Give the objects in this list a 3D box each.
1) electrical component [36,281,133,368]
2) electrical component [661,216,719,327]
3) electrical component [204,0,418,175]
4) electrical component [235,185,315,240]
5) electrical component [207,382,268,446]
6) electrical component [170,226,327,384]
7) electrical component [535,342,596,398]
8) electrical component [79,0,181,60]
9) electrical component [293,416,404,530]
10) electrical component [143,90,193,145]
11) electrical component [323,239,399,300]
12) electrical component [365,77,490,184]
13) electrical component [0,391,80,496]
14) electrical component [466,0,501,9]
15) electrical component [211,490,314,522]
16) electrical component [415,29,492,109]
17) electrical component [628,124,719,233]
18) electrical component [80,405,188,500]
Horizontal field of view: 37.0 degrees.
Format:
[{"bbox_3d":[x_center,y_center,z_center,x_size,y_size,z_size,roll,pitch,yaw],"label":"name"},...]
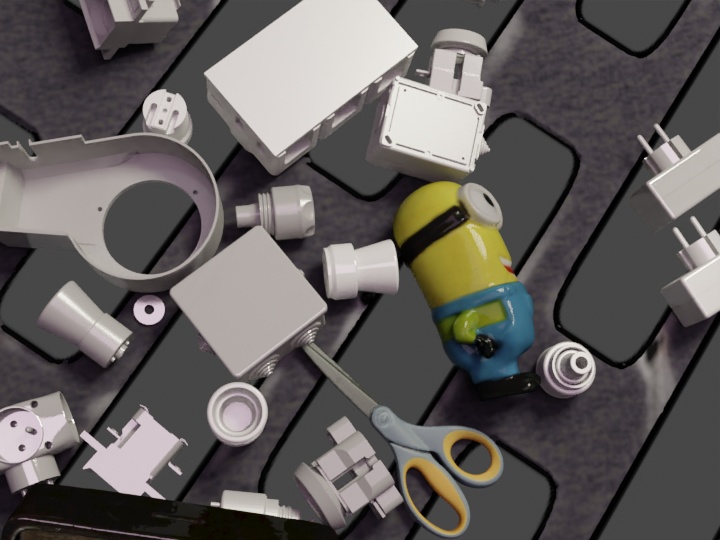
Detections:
[{"bbox_3d":[-0.209,0.045,0.827,0.065,0.044,0.044,37,76,-2],"label":"electrical component"},{"bbox_3d":[0.289,-0.008,0.891,0.083,0.047,0.075,-31,82,-12],"label":"electrical component"},{"bbox_3d":[-0.041,-0.160,0.881,0.150,0.061,0.089,-39,84,-13],"label":"electrical component"},{"bbox_3d":[-0.068,-0.045,0.861,0.062,0.043,0.043,-5,78,-6],"label":"electrical component"},{"bbox_3d":[-0.093,0.110,0.817,0.045,0.055,0.045,1,77,-6],"label":"electrical component"},{"bbox_3d":[-0.084,0.030,0.834,0.100,0.048,0.099,-37,75,-11],"label":"electrical component"},{"bbox_3d":[0.166,0.078,0.850,0.043,0.062,0.043,1,77,-6],"label":"electrical component"},{"bbox_3d":[-0.198,-0.246,0.878,0.063,0.079,0.121,-12,77,-39],"label":"electrical component"},{"bbox_3d":[-0.013,0.160,0.814,0.057,0.058,0.078,-33,83,-15],"label":"electrical component"},{"bbox_3d":[-0.156,-0.121,0.867,0.040,0.046,0.040,1,77,-6],"label":"electrical component"},{"bbox_3d":[0.000,0.000,0.858,0.055,0.045,0.045,-5,78,-7],"label":"electrical component"},{"bbox_3d":[0.059,-0.109,0.885,0.096,0.061,0.061,15,76,-11],"label":"electrical component"},{"bbox_3d":[-0.247,0.140,0.798,0.077,0.044,0.079,-21,80,-11],"label":"electrical component"},{"bbox_3d":[0.100,-0.262,0.924,0.066,0.055,0.048,33,76,2],"label":"electrical component"},{"bbox_3d":[-0.074,0.189,0.809,0.078,0.040,0.040,7,77,-5],"label":"electrical component"},{"bbox_3d":[0.081,-0.169,0.906,0.066,0.048,0.055,10,84,-4],"label":"electrical component"},{"bbox_3d":[0.264,-0.088,0.907,0.083,0.047,0.075,-33,83,-12],"label":"electrical component"},{"bbox_3d":[-0.168,0.141,0.809,0.081,0.042,0.063,39,73,3],"label":"electrical component"}]
